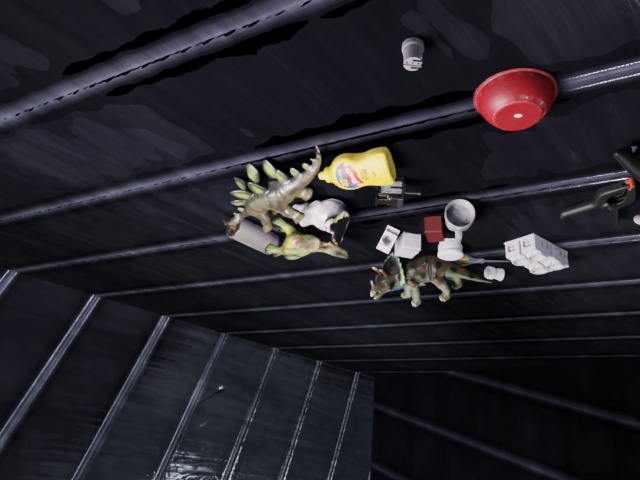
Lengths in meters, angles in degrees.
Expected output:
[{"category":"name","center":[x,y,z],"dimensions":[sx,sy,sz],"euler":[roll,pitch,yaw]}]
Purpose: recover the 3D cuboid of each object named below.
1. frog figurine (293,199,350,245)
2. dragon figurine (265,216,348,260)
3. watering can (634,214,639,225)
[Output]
[{"category":"frog figurine","center":[0.005,-0.076,1.504],"dimensions":[0.161,0.122,0.136],"euler":[34,2,35]},{"category":"dragon figurine","center":[-0.028,0.028,1.618],"dimensions":[0.243,0.123,0.407],"euler":[17,-4,17]},{"category":"watering can","center":[0.997,-0.063,1.270],"dimensions":[0.347,0.106,0.220],"euler":[7,-26,-2]}]
